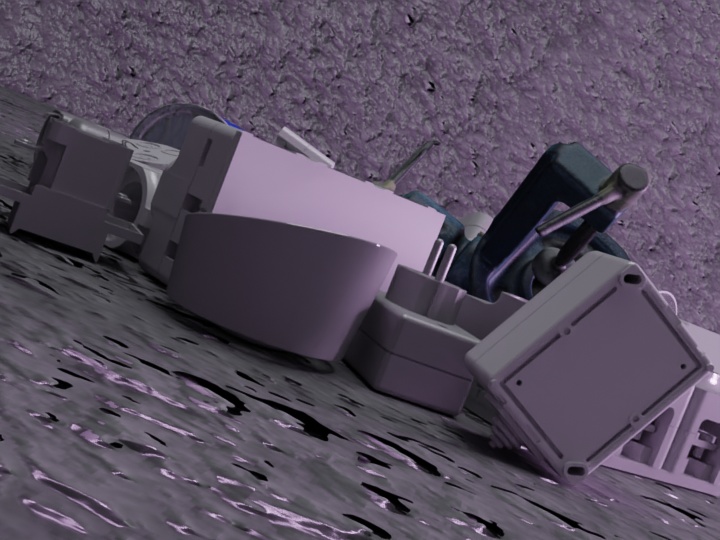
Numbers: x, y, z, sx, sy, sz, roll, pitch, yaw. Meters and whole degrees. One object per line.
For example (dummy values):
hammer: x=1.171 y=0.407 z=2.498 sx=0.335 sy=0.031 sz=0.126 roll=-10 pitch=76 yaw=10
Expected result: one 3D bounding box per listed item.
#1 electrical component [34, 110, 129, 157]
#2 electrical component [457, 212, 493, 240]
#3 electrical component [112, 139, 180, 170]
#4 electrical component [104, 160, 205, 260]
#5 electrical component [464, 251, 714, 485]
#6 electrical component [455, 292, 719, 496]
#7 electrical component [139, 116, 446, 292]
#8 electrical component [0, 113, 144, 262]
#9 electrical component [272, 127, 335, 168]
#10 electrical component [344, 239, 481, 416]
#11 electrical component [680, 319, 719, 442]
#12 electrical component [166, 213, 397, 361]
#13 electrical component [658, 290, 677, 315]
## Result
electrical component: x=-0.244 y=-0.103 z=0.933 sx=0.059 sy=0.053 sz=0.095 roll=19 pitch=4 yaw=-33
electrical component: x=0.103 y=0.007 z=0.922 sx=0.095 sy=0.054 sz=0.059 roll=56 pitch=35 yaw=-18
electrical component: x=-0.149 y=-0.056 z=0.729 sx=0.080 sy=0.051 sz=0.080 roll=11 pitch=15 yaw=-3
electrical component: x=-0.123 y=-0.033 z=0.643 sx=0.089 sy=0.050 sz=0.056 roll=25 pitch=5 yaw=42
electrical component: x=0.093 y=0.045 z=0.477 sx=0.061 sy=0.096 sz=0.061 roll=51 pitch=-1 yaw=-10
electrical component: x=0.127 y=0.064 z=0.583 sx=0.150 sy=0.061 sz=0.089 roll=19 pitch=4 yaw=-32
electrical component: x=-0.038 y=-0.018 z=0.608 sx=0.150 sy=0.089 sz=0.062 roll=19 pitch=5 yaw=-40
electrical component: x=-0.149 y=-0.044 z=0.556 sx=0.081 sy=0.063 sz=0.042 roll=21 pitch=4 yaw=-23
electrical component: x=-0.054 y=-0.062 z=0.838 sx=0.056 sy=0.050 sz=0.089 roll=36 pitch=-18 yaw=2
electrical component: x=0.029 y=0.021 z=0.538 sx=0.047 sy=0.075 sz=0.083 roll=20 pitch=4 yaw=-18
electrical component: x=0.229 y=0.078 z=0.774 sx=0.100 sy=0.048 sz=0.099 roll=20 pitch=35 yaw=-21
electrical component: x=-0.039 y=0.002 z=0.507 sx=0.099 sy=0.064 sz=0.099 roll=21 pitch=4 yaw=-1
electrical component: x=0.224 y=0.059 z=0.930 sx=0.064 sy=0.099 sz=0.099 roll=16 pitch=0 yaw=33
